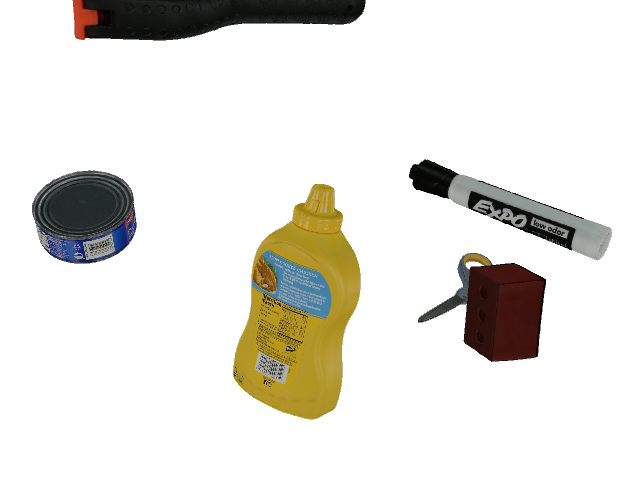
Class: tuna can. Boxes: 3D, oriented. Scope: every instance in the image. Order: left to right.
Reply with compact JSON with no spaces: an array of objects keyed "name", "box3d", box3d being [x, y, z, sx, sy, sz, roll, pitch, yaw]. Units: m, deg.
[{"name":"tuna can","box3d":[-0.202,-0.020,0.918,0.086,0.034,0.086,0,44,0]}]

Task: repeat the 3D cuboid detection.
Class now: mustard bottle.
[{"name":"mustard bottle","box3d":[-0.015,0.046,0.890,0.096,0.192,0.058,23,22,32]}]

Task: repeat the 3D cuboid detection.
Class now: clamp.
[{"name":"clamp","box3d":[-0.072,-0.151,0.653,0.171,0.039,0.120,-8,22,-24]}]

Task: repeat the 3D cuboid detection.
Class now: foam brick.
[{"name":"foam brick","box3d":[0.168,0.066,0.982,0.051,0.078,0.053,-6,18,-23]}]

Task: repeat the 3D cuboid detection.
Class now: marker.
[{"name":"marker","box3d":[0.103,-0.019,0.599,0.121,0.020,0.020,24,12,28]}]

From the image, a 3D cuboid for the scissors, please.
[{"name":"scissors","box3d":[0.166,0.054,1.289,0.201,0.016,0.096,-8,39,-36]}]
